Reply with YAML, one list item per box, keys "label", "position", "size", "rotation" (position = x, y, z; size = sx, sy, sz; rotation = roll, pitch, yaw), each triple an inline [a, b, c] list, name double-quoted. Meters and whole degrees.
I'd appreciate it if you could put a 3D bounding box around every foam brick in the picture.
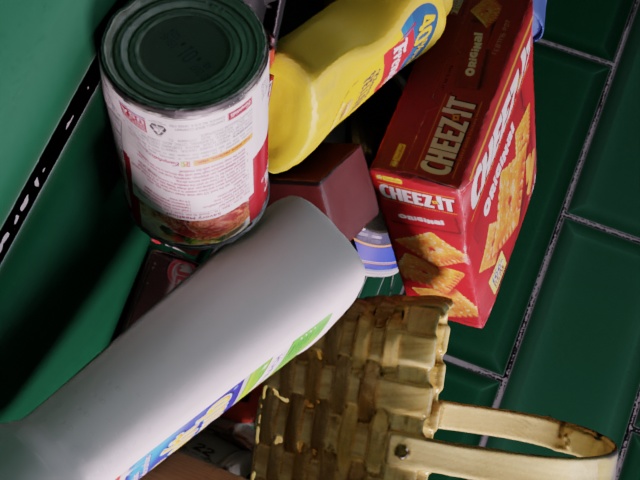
- label: "foam brick"
  position: [-0.011, -0.028, 0.682]
  size: [0.052, 0.078, 0.051]
  rotation: [-43, 126, -41]

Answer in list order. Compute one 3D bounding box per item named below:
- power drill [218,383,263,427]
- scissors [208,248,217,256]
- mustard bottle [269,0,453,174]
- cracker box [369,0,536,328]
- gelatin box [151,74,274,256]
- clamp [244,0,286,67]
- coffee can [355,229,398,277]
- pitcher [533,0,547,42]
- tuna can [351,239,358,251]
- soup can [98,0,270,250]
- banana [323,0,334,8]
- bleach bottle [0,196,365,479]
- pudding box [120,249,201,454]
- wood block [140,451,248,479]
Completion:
- label: "power drill"
  position: [-0.038, 0.059, 0.856]
  size: [0.187, 0.057, 0.184]
  rotation: [-22, 126, -77]
- label: "scissors"
  position: [-0.049, -0.021, 0.741]
  size: [0.096, 0.016, 0.201]
  rotation: [89, 23, -68]
- label: "mustard bottle"
  position: [0.027, -0.124, 0.669]
  size: [0.191, 0.058, 0.096]
  rotation: [-44, 168, -35]
- label: "cracker box"
  position: [0.109, -0.054, 0.791]
  size: [0.213, 0.072, 0.164]
  rotation: [69, 39, -59]
- label: "gelatin box"
  position: [-0.058, -0.046, 0.577]
  size: [0.089, 0.030, 0.073]
  rotation: [-58, 164, -53]
- label: "clamp"
  position: [-0.036, -0.126, 0.498]
  size: [0.171, 0.039, 0.120]
  rotation: [98, 17, -57]
- label: "coffee can"
  position: [0.044, -0.051, 0.961]
  size: [0.102, 0.103, 0.140]
  rotation: [-47, 155, -69]
- label: "pitcher"
  position: [0.157, -0.313, 0.986]
  size: [0.149, 0.145, 0.243]
  rotation: [88, 14, -80]
- label: "tuna can"
  position: [-0.005, 0.001, 0.798]
  size: [0.034, 0.086, 0.086]
  rotation: [-26, -172, 21]
- label: "soup can"
  position: [-0.055, -0.050, 0.455]
  size: [0.102, 0.068, 0.068]
  rotation: [95, 18, -59]
- label: "banana"
  position: [0.032, -0.180, 0.743]
  size: [0.069, 0.037, 0.198]
  rotation: [-29, 167, -11]
- label: "bleach bottle"
  position: [-0.084, 0.074, 0.468]
  size: [0.250, 0.068, 0.103]
  rotation: [-39, 174, -41]
- label: "pudding box"
  position: [-0.089, 0.067, 0.612]
  size: [0.090, 0.039, 0.113]
  rotation: [54, 56, -80]
- label: "wood block"
  position: [-0.047, 0.203, 0.635]
  size: [0.090, 0.206, 0.090]
  rotation: [-29, 138, -76]
